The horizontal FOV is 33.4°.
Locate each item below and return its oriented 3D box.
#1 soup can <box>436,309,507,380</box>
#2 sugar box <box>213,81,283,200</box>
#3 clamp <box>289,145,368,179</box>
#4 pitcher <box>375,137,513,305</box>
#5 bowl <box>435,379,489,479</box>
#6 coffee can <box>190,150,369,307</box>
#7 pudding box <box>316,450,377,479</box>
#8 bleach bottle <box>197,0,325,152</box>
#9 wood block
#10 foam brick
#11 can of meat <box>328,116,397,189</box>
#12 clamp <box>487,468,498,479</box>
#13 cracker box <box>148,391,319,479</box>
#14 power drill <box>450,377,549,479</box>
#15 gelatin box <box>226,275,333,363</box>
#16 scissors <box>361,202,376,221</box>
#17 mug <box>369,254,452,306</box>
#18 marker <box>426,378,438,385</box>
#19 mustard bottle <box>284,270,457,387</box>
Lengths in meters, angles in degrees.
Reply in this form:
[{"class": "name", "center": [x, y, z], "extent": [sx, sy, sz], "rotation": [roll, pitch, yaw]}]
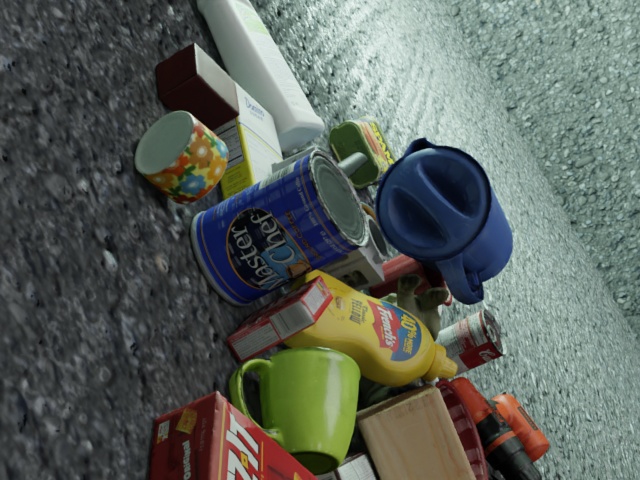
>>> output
[{"class": "soup can", "center": [0.193, 0.144, 1.451], "extent": [0.068, 0.102, 0.068], "rotation": [50, 24, -32]}, {"class": "sugar box", "center": [-0.075, -0.080, 1.164], "extent": [0.093, 0.048, 0.176], "rotation": [39, 29, -51]}, {"class": "clamp", "center": [0.017, -0.074, 1.381], "extent": [0.209, 0.036, 0.164], "rotation": [35, 42, -49]}, {"class": "pitcher", "center": [0.163, -0.008, 1.280], "extent": [0.145, 0.149, 0.242], "rotation": [27, -2, 23]}, {"class": "bowl", "center": [0.144, 0.249, 1.258], "extent": [0.162, 0.055, 0.162], "rotation": [50, 28, -41]}, {"class": "coffee can", "center": [-0.039, -0.010, 1.026], "extent": [0.102, 0.140, 0.103], "rotation": [50, 24, -32]}, {"class": "pudding box", "center": [0.036, 0.264, 1.015], "extent": [0.090, 0.039, 0.113], "rotation": [3, 64, -69]}, {"class": "bleach bottle", "center": [-0.086, -0.232, 1.303], "extent": [0.251, 0.068, 0.102], "rotation": [64, 19, 9]}, {"class": "wood block", "center": [0.115, 0.260, 1.086], "extent": [0.091, 0.090, 0.206], "rotation": [109, -41, -86]}, {"class": "foam brick", "center": [-0.128, -0.157, 1.120], "extent": [0.078, 0.053, 0.051], "rotation": [42, 29, -46]}, {"class": "can of meat", "center": [0.061, -0.125, 1.535], "extent": [0.102, 0.058, 0.083], "rotation": [64, 23, 2]}, {"class": "clamp", "center": [0.203, 0.311, 1.352], "extent": [0.171, 0.039, 0.120], "rotation": [47, 8, -25]}, {"class": "cracker box", "center": [-0.040, 0.241, 0.811], "extent": [0.213, 0.072, 0.164], "rotation": [48, 24, -33]}, {"class": "power drill", "center": [0.257, 0.271, 1.465], "extent": [0.184, 0.057, 0.187], "rotation": [54, 13, 24]}, {"class": "gelatin box", "center": [-0.038, 0.073, 0.999], "extent": [0.030, 0.089, 0.073], "rotation": [58, 20, -5]}, {"class": "scissors", "center": [0.019, -0.017, 1.307], "extent": [0.201, 0.016, 0.096], "rotation": [13, 70, -55]}, {"class": "mug", "center": [0.116, 0.053, 1.407], "extent": [0.093, 0.082, 0.117], "rotation": [52, 23, -27]}, {"class": "marker", "center": [0.156, 0.206, 1.405], "extent": [0.020, 0.020, 0.121], "rotation": [5, 60, -66]}, {"class": "mustard bottle", "center": [0.057, 0.103, 1.115], "extent": [0.191, 0.058, 0.096], "rotation": [24, 37, -12]}]
